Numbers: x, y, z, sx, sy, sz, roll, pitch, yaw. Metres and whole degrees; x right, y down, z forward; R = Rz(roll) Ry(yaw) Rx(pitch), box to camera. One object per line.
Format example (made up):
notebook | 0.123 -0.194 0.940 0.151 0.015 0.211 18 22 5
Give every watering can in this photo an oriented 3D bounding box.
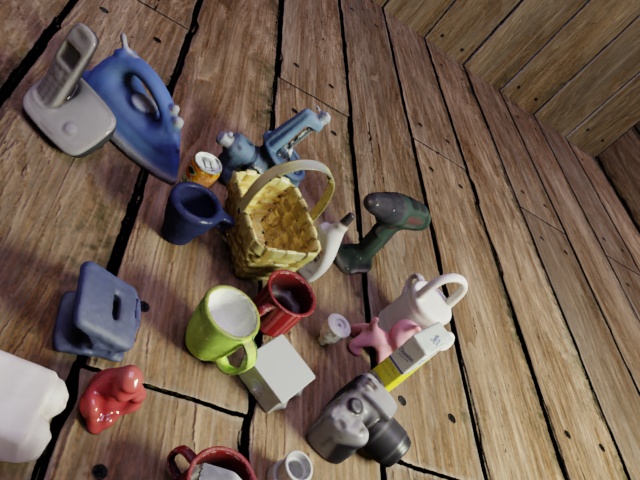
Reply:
watering can | 0.211 0.135 1.114 0.101 0.193 0.172 -2 55 -45

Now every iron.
iron | -0.313 -0.239 1.034 0.258 0.141 0.119 49 35 8

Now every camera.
camera | 0.077 0.294 0.899 0.137 0.100 0.143 47 35 5

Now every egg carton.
egg carton | -0.359 0.176 0.621 0.151 0.069 0.107 29 38 -20

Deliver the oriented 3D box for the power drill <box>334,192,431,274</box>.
power drill | 0.118 -0.019 1.170 0.230 0.208 0.075 -4 56 -46

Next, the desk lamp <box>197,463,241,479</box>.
desk lamp | -0.085 0.341 0.595 0.204 0.213 0.118 32 36 -15

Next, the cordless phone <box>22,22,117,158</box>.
cordless phone | -0.386 -0.240 0.925 0.147 0.184 0.094 45 35 3

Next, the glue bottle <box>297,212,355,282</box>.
glue bottle | 0.010 0.004 1.071 0.078 0.173 0.037 48 35 7

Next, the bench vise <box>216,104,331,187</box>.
bench vise | -0.088 -0.179 1.124 0.208 0.219 0.121 -4 56 -46

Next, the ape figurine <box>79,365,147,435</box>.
ape figurine | -0.247 0.185 0.702 0.078 0.092 0.076 16 43 -33

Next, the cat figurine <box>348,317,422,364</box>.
cat figurine | 0.134 0.177 1.061 0.128 0.117 0.067 27 38 -21

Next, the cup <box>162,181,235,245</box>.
cup | -0.211 -0.031 0.959 0.118 0.094 0.091 25 39 -24

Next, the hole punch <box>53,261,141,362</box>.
hole punch | -0.286 0.094 0.760 0.101 0.091 0.108 18 42 -31
